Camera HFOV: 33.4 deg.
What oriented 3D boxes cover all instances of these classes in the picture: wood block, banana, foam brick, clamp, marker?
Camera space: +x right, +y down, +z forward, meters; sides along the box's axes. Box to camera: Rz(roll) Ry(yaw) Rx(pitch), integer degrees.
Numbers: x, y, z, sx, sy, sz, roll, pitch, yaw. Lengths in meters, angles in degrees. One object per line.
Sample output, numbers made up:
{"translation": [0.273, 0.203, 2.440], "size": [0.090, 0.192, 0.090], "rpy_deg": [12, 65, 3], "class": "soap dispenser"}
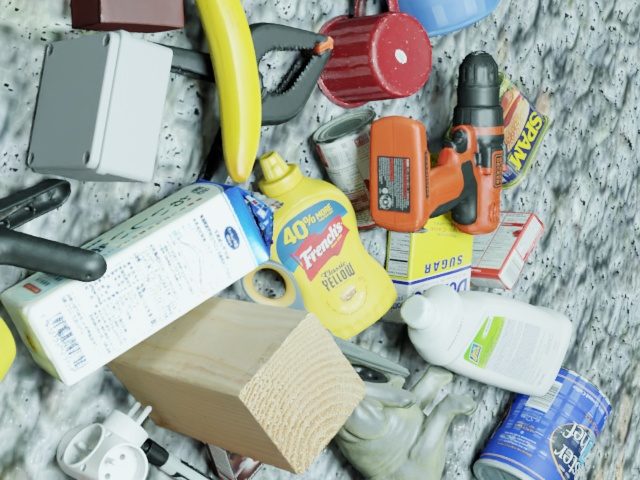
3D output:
{"translation": [-0.074, 0.108, 0.863], "size": [0.090, 0.207, 0.090], "rpy_deg": [-48, 120, -26], "class": "wood block"}
{"translation": [-0.081, -0.150, 0.900], "size": [0.069, 0.037, 0.198], "rpy_deg": [-37, 119, -52], "class": "banana"}
{"translation": [-0.158, -0.200, 0.878], "size": [0.078, 0.051, 0.053], "rpy_deg": [-4, 96, -38], "class": "foam brick"}
{"translation": [-0.244, 0.000, 0.790], "size": [0.171, 0.120, 0.039], "rpy_deg": [-13, 126, -33], "class": "clamp"}
{"translation": [-0.076, -0.144, 0.956], "size": [0.209, 0.036, 0.164], "rpy_deg": [-40, 116, -26], "class": "clamp"}
{"translation": [-0.117, 0.211, 0.954], "size": [0.121, 0.020, 0.020], "rpy_deg": [42, 68, -32], "class": "marker"}

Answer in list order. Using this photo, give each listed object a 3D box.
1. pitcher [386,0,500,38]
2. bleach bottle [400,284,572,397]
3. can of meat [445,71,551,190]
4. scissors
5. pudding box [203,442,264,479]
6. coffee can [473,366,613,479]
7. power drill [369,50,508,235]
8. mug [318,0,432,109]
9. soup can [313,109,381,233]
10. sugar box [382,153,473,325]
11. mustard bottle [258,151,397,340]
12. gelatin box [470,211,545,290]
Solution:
{"translation": [0.091, -0.319, 1.017], "size": [0.149, 0.145, 0.243], "rpy_deg": [-35, 116, -32], "class": "pitcher"}
{"translation": [0.166, 0.092, 1.093], "size": [0.250, 0.068, 0.102], "rpy_deg": [24, 85, -48], "class": "bleach bottle"}
{"translation": [0.192, -0.119, 1.159], "size": [0.083, 0.058, 0.102], "rpy_deg": [40, 68, -30], "class": "can of meat"}
{"translation": [0.000, 0.072, 0.988], "size": [0.201, 0.016, 0.096], "rpy_deg": [9, 104, -15], "class": "scissors"}
{"translation": [-0.056, 0.160, 0.965], "size": [0.113, 0.039, 0.090], "rpy_deg": [-45, 149, -26], "class": "pudding box"}
{"translation": [0.249, 0.223, 1.192], "size": [0.102, 0.103, 0.140], "rpy_deg": [50, 63, -29], "class": "coffee can"}
{"translation": [0.120, -0.086, 1.016], "size": [0.187, 0.057, 0.184], "rpy_deg": [-14, 104, -51], "class": "power drill"}
{"translation": [0.054, -0.187, 1.028], "size": [0.093, 0.082, 0.117], "rpy_deg": [3, 91, -38], "class": "mug"}
{"translation": [0.042, -0.067, 1.034], "size": [0.068, 0.069, 0.102], "rpy_deg": [-38, 114, -31], "class": "soup can"}
{"translation": [0.116, -0.001, 1.111], "size": [0.093, 0.048, 0.176], "rpy_deg": [2, 90, -39], "class": "sugar box"}
{"translation": [-0.006, 0.001, 1.004], "size": [0.096, 0.058, 0.191], "rpy_deg": [-33, 112, -11], "class": "mustard bottle"}
{"translation": [0.191, 0.010, 1.154], "size": [0.030, 0.073, 0.089], "rpy_deg": [48, 64, -32], "class": "gelatin box"}
